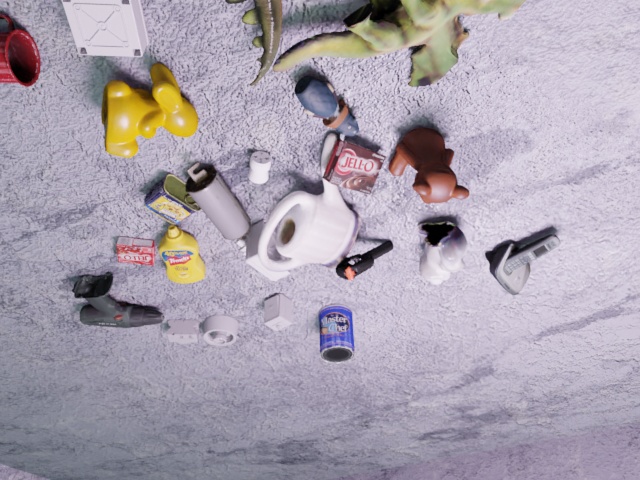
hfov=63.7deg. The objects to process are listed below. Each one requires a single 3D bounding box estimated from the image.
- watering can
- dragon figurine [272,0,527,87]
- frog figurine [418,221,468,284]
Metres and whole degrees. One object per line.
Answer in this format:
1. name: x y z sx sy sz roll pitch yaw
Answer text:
1. watering can: 0.003 -0.058 1.145 0.223 0.343 0.106 18 24 -39
2. dragon figurine: 0.146 -0.332 0.859 0.406 0.125 0.239 -25 -38 26
3. frog figurine: 0.299 0.041 1.250 0.123 0.156 0.139 -25 30 -15
